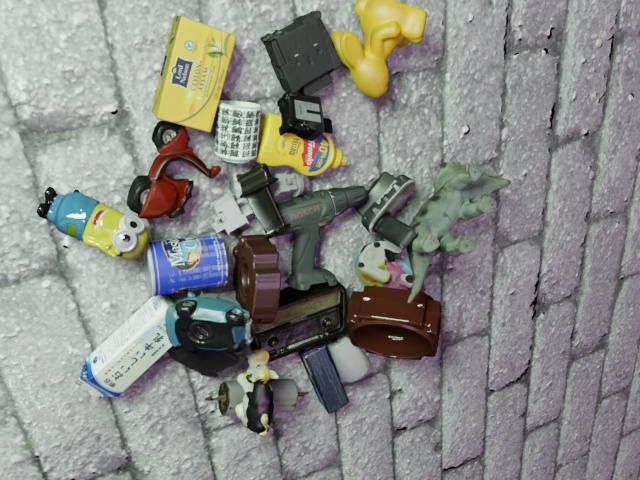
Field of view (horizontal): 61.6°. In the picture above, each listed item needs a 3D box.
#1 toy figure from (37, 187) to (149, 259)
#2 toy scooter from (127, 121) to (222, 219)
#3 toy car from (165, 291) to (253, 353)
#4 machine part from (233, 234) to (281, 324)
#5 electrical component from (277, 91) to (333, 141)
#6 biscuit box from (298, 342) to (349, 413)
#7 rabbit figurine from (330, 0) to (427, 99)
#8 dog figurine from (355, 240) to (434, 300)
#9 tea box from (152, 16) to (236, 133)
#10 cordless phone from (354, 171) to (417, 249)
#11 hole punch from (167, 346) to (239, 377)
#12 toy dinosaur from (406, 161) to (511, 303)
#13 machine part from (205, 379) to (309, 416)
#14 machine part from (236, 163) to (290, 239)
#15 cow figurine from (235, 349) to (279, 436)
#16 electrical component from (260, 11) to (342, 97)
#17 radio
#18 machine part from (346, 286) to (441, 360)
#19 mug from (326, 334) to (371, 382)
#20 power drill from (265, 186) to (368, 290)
[{"bbox_3d":[-0.383,-0.029,0.924,0.180,0.089,0.082,22,89,-8],"label":"toy figure"},{"bbox_3d":[-0.256,-0.111,0.966,0.135,0.075,0.183,21,97,-31],"label":"toy scooter"},{"bbox_3d":[-0.201,0.145,1.010,0.162,0.103,0.109,1,120,3],"label":"toy car"},{"bbox_3d":[-0.128,0.076,1.054,0.056,0.180,0.179,-2,112,-23],"label":"machine part"},{"bbox_3d":[-0.019,-0.225,1.000,0.119,0.048,0.075,6,72,-30],"label":"electrical component"},{"bbox_3d":[0.007,0.323,1.287,0.063,0.059,0.202,-27,120,-14],"label":"biscuit box"},{"bbox_3d":[0.104,-0.356,1.004,0.162,0.122,0.173,7,109,-23],"label":"rabbit figurine"},{"bbox_3d":[0.175,0.113,1.252,0.219,0.192,0.108,82,28,-51],"label":"dog figurine"},{"bbox_3d":[-0.216,-0.280,0.914,0.098,0.068,0.169,9,108,-29],"label":"tea box"},{"bbox_3d":[0.166,-0.061,1.124,0.146,0.184,0.088,-48,118,0],"label":"cordless phone"},{"bbox_3d":[-0.236,0.214,1.118,0.116,0.092,0.142,-30,131,27],"label":"hole punch"},{"bbox_3d":[0.254,-0.034,1.146,0.131,0.192,0.405,45,74,-6],"label":"toy dinosaur"},{"bbox_3d":[-0.140,0.356,1.221,0.243,0.079,0.079,5,109,-28],"label":"machine part"},{"bbox_3d":[-0.105,-0.072,1.023,0.084,0.039,0.138,-19,98,23],"label":"machine part"},{"bbox_3d":[-0.127,0.315,1.114,0.068,0.098,0.167,-2,110,-26],"label":"cow figurine"},{"bbox_3d":[-0.029,-0.333,0.988,0.115,0.058,0.134,-33,121,-8],"label":"electrical component"},{"bbox_3d":[-0.053,0.173,1.185,0.230,0.073,0.130,-16,117,-18],"label":"radio"},{"bbox_3d":[0.165,0.190,1.195,0.202,0.087,0.200,7,147,14],"label":"machine part"},{"bbox_3d":[0.071,0.267,1.284,0.109,0.081,0.107,-38,114,-8],"label":"mug"},{"bbox_3d":[-0.002,-0.003,1.130,0.232,0.086,0.207,-10,119,-20],"label":"power drill"}]
